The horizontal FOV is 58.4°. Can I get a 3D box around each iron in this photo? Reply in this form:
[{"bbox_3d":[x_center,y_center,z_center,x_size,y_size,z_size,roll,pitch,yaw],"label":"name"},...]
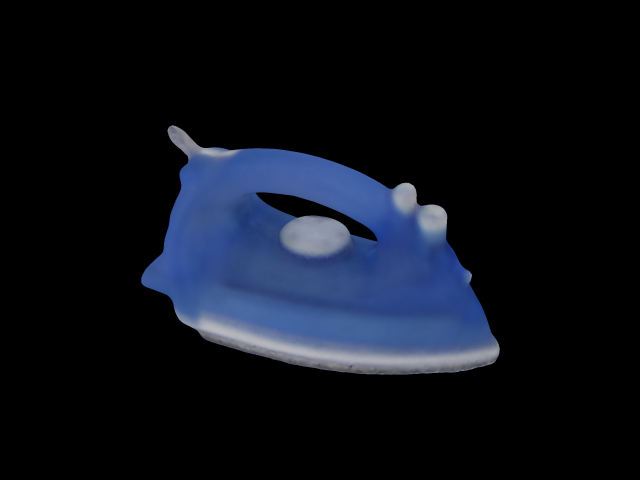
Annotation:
[{"bbox_3d":[0.004,0.001,0.400,0.257,0.141,0.119,11,36,16],"label":"iron"}]
